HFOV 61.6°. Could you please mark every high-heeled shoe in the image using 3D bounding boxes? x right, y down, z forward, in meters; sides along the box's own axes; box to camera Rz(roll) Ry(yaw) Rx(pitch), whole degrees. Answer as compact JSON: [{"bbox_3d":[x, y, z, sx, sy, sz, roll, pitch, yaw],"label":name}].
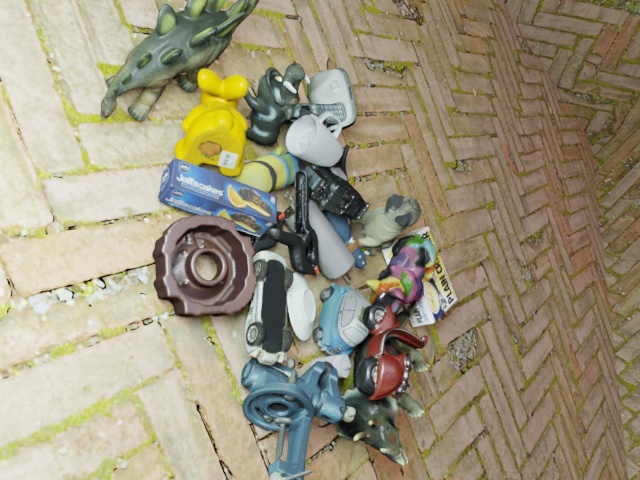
[{"bbox_3d":[-0.021,-0.181,1.153,0.248,0.086,0.145,26,83,-40],"label":"high-heeled shoe"}]

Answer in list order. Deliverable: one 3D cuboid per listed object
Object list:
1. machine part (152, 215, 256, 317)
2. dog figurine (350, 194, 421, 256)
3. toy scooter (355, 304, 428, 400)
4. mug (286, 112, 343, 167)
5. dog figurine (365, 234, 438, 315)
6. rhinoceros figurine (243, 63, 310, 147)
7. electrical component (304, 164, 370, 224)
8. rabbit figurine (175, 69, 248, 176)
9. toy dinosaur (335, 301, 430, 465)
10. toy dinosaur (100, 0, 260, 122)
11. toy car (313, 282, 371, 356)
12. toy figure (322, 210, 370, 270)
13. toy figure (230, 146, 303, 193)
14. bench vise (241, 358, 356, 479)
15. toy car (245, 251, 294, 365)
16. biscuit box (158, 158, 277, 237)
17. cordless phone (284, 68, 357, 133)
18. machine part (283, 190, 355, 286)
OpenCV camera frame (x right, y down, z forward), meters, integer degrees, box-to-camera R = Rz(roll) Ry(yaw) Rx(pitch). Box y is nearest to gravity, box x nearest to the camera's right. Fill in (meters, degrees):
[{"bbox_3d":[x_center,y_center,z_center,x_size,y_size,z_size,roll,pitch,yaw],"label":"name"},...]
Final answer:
[{"bbox_3d":[-0.188,0.044,0.879,0.179,0.056,0.179,10,74,-37],"label":"machine part"},{"bbox_3d":[0.171,-0.041,1.232,0.172,0.191,0.121,-18,89,-52],"label":"dog figurine"},{"bbox_3d":[0.142,0.218,1.024,0.135,0.075,0.184,16,67,-15],"label":"toy scooter"},{"bbox_3d":[0.002,-0.199,1.071,0.107,0.109,0.081,25,16,-51],"label":"mug"},{"bbox_3d":[0.176,0.080,1.179,0.219,0.109,0.191,-3,117,-68],"label":"dog figurine"},{"bbox_3d":[-0.090,-0.258,1.030,0.112,0.190,0.073,40,43,5],"label":"rhinoceros figurine"},{"bbox_3d":[0.023,-0.101,1.102,0.134,0.058,0.115,24,17,-42],"label":"electrical component"},{"bbox_3d":[-0.185,-0.222,0.941,0.122,0.162,0.173,7,48,-9],"label":"rabbit figurine"},{"bbox_3d":[0.128,0.269,1.128,0.192,0.131,0.405,38,44,-34],"label":"toy dinosaur"},{"bbox_3d":[-0.209,-0.337,0.904,0.105,0.198,0.471,45,47,-17],"label":"toy dinosaur"},{"bbox_3d":[0.057,0.160,1.093,0.109,0.103,0.162,44,45,-28],"label":"toy car"},{"bbox_3d":[0.054,-0.003,1.185,0.154,0.064,0.058,60,0,-16],"label":"toy figure"},{"bbox_3d":[-0.097,-0.131,1.042,0.180,0.089,0.082,-29,90,-47],"label":"toy figure"},{"bbox_3d":[-0.040,0.305,0.896,0.223,0.129,0.241,38,32,-23],"label":"bench vise"},{"bbox_3d":[-0.089,0.115,0.927,0.073,0.056,0.202,22,56,-36],"label":"toy car"},{"bbox_3d":[-0.172,-0.071,0.925,0.202,0.059,0.063,19,54,-31],"label":"biscuit box"},{"bbox_3d":[-0.015,-0.318,1.228,0.184,0.089,0.146,-6,80,-30],"label":"cordless phone"},{"bbox_3d":[-0.002,-0.003,1.109,0.243,0.079,0.079,53,43,-18],"label":"machine part"}]
